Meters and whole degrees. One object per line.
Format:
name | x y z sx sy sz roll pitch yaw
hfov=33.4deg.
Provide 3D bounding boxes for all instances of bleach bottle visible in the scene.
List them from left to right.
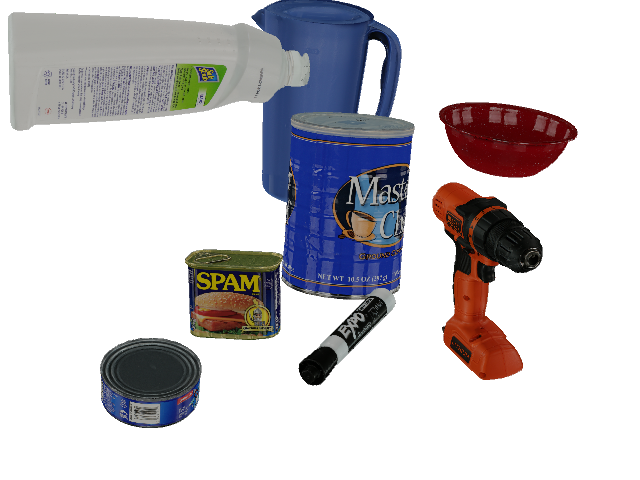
bleach bottle | -0.135 -0.142 0.908 0.250 0.068 0.103 -1 -31 -16

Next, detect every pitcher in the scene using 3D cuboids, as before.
pitcher | -0.001 -0.170 1.320 0.144 0.243 0.149 -9 28 -29

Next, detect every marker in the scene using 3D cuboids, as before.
marker | 0.018 0.063 0.706 0.020 0.020 0.120 0 21 28

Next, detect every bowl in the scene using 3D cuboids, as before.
bowl | 0.216 -0.115 1.252 0.162 0.055 0.162 5 23 -2

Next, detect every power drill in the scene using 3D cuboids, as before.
power drill | 0.176 0.047 1.116 0.057 0.188 0.185 -10 24 -15

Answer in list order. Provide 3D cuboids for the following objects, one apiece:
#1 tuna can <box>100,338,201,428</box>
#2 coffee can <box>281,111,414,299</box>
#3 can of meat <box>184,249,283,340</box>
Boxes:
tuna can | -0.146 0.122 0.916 0.086 0.034 0.086 5 30 -3
coffee can | 0.022 -0.032 0.898 0.103 0.140 0.103 4 14 -1
can of meat | -0.092 0.058 1.142 0.102 0.084 0.057 3 16 9
